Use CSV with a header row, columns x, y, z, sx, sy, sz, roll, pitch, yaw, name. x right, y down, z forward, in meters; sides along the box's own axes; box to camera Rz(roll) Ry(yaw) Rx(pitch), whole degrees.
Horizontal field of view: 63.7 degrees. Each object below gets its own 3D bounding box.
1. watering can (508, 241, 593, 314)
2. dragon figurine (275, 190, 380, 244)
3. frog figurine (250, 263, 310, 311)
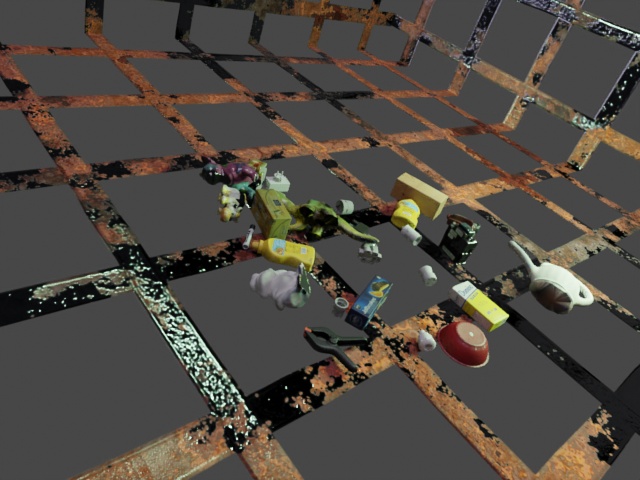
x,y,z,sx,sy,sz,roll,pitch,yaw,name
0.810,0.138,1.856,0.350,0.102,0.227,35,37,19,watering can
0.005,-0.090,1.786,0.410,0.120,0.247,18,25,-3,dragon figurine
-0.112,0.137,1.428,0.159,0.120,0.141,-16,43,11,frog figurine
